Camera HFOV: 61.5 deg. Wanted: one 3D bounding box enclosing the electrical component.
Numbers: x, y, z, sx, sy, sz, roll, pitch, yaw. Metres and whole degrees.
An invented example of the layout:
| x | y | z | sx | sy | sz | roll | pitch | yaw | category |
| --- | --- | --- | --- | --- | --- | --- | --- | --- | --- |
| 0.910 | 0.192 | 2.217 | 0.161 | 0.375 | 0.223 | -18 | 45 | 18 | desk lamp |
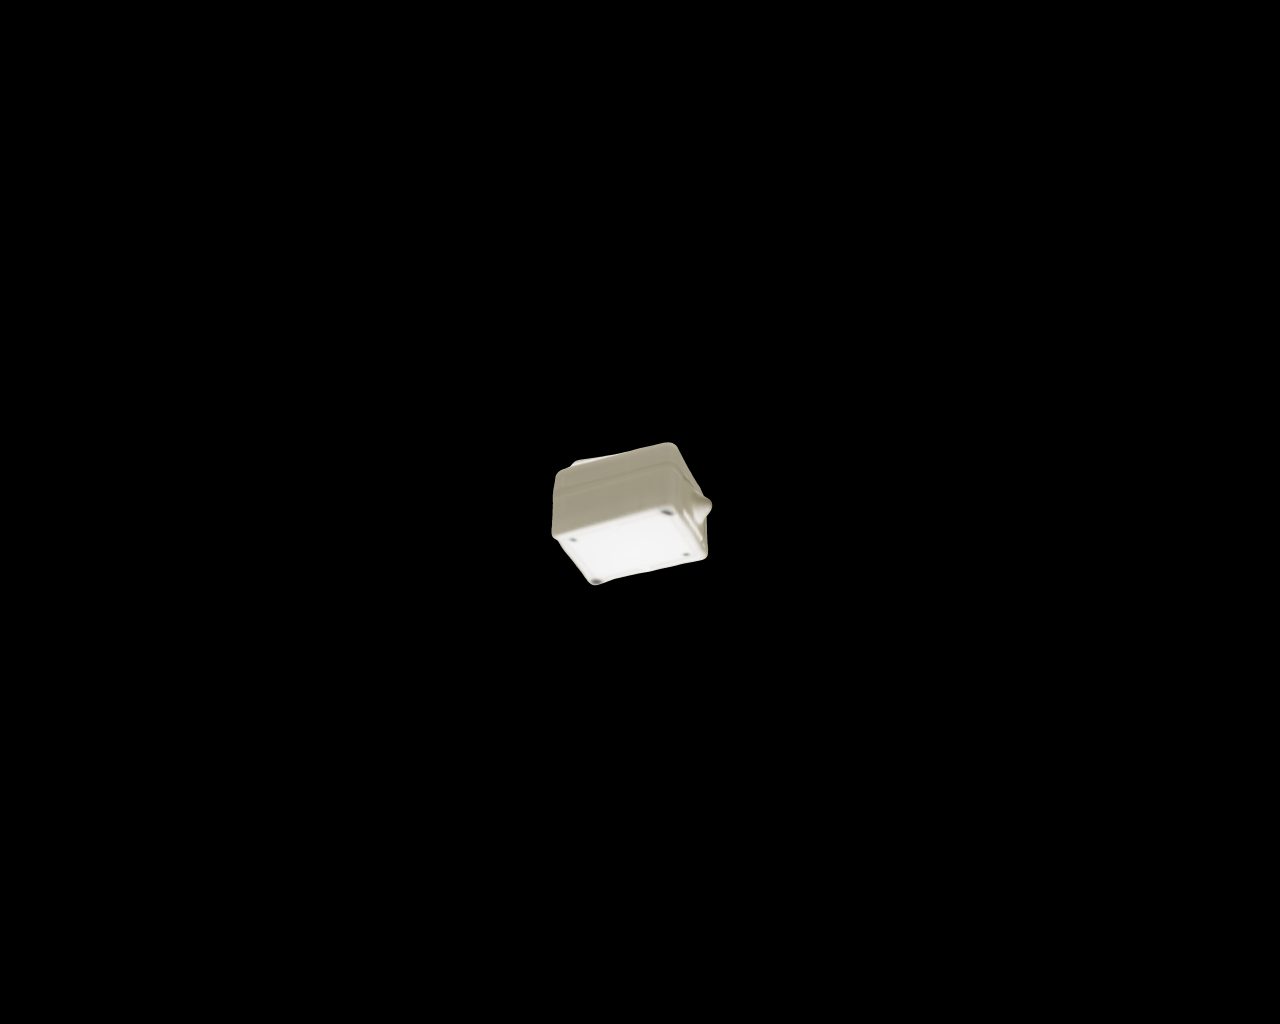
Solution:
| x | y | z | sx | sy | sz | roll | pitch | yaw | category |
| --- | --- | --- | --- | --- | --- | --- | --- | --- | --- |
| 0.001 | -0.003 | 0.650 | 0.096 | 0.061 | 0.061 | -14 | -40 | 17 | electrical component |
